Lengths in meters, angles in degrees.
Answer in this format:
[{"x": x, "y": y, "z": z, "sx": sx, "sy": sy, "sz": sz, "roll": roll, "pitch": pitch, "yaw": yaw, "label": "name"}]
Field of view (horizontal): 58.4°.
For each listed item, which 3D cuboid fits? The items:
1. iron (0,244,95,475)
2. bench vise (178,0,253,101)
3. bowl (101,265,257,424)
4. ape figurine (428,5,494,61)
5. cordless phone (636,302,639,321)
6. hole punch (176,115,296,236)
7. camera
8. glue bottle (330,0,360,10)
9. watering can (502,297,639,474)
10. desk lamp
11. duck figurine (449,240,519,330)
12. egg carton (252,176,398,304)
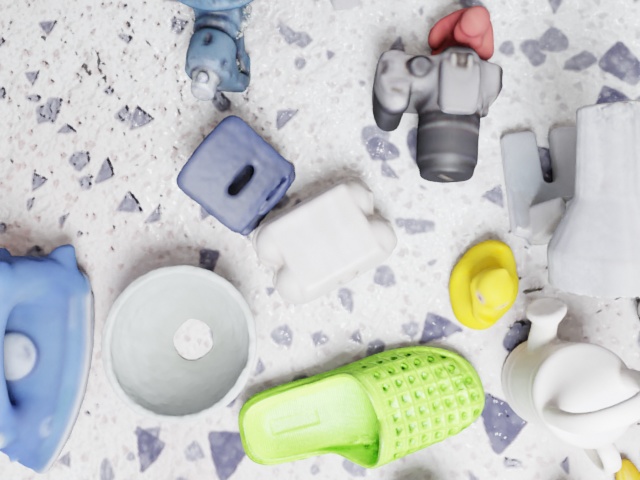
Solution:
[{"x": -0.321, "y": 0.130, "z": 0.603, "sx": 0.118, "sy": 0.141, "sz": 0.258, "roll": -4, "pitch": 83, "yaw": 1, "label": "iron"}, {"x": -0.105, "y": -0.265, "z": 0.606, "sx": 0.121, "sy": 0.220, "sz": 0.207, "roll": -12, "pitch": 83, "yaw": 0, "label": "bench vise"}, {"x": -0.148, "y": 0.112, "z": 0.635, "sx": 0.167, "sy": 0.075, "sz": 0.167, "roll": 0, "pitch": 83, "yaw": 1, "label": "bowl"}, {"x": 0.170, "y": -0.239, "z": 0.662, "sx": 0.078, "sy": 0.092, "sz": 0.076, "roll": 41, "pitch": 86, "yaw": 6, "label": "ape figurine"}, {"x": 0.429, "y": 0.066, "z": 0.573, "sx": 0.147, "sy": 0.185, "sz": 0.094, "roll": -36, "pitch": 83, "yaw": -3, "label": "cordless phone"}, {"x": -0.091, "y": -0.071, "z": 0.648, "sx": 0.101, "sy": 0.091, "sz": 0.109, "roll": 38, "pitch": 85, "yaw": 5, "label": "hole punch"}, {"x": 0.130, "y": -0.140, "z": 0.646, "sx": 0.143, "sy": 0.101, "sz": 0.137, "roll": 4, "pitch": 83, "yaw": 2, "label": "camera"}, {"x": 0.022, "y": -0.332, "z": 0.635, "sx": 0.037, "sy": 0.173, "sz": 0.078, "roll": -18, "pitch": 83, "yaw": -1, "label": "glue bottle"}, {"x": 0.249, "y": 0.144, "z": 0.563, "sx": 0.101, "sy": 0.194, "sz": 0.173, "roll": -45, "pitch": 84, "yaw": -4, "label": "watering can"}, {"x": 0.265, "y": -0.042, "z": 0.575, "sx": 0.118, "sy": 0.213, "sz": 0.203, "roll": -7, "pitch": 83, "yaw": 1, "label": "desk lamp"}, {"x": 0.188, "y": 0.048, "z": 0.630, "sx": 0.077, "sy": 0.086, "sz": 0.105, "roll": 19, "pitch": 84, "yaw": 4, "label": "duck figurine"}, {"x": 0.006, "y": 0.002, "z": 0.648, "sx": 0.150, "sy": 0.069, "sz": 0.107, "roll": -31, "pitch": 83, "yaw": -2, "label": "egg carton"}]
